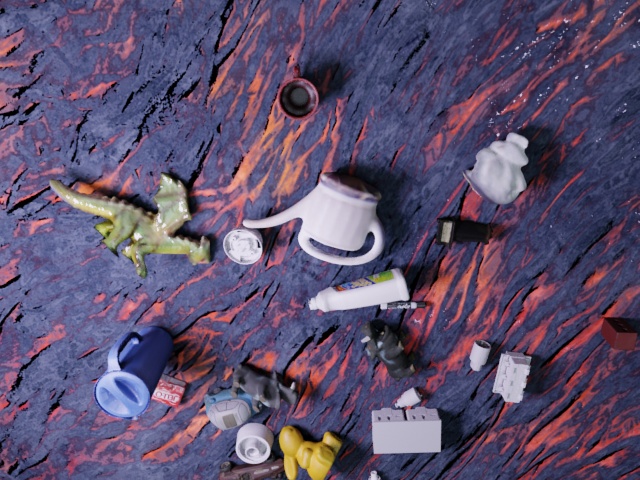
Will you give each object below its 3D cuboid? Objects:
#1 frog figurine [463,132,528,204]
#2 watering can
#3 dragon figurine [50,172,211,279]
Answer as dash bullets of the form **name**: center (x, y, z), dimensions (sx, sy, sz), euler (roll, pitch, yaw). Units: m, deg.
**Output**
- **frog figurine**: center (0.429, -0.166, 1.199), dimensions (0.138, 0.124, 0.157), euler (46, 117, 7)
- **watering can**: center (0.004, -0.063, 1.247), dimensions (0.347, 0.105, 0.221), euler (18, 107, -6)
- **dragon figurine**: center (-0.436, -0.066, 1.279), dimensions (0.243, 0.123, 0.407), euler (-43, 105, -4)
